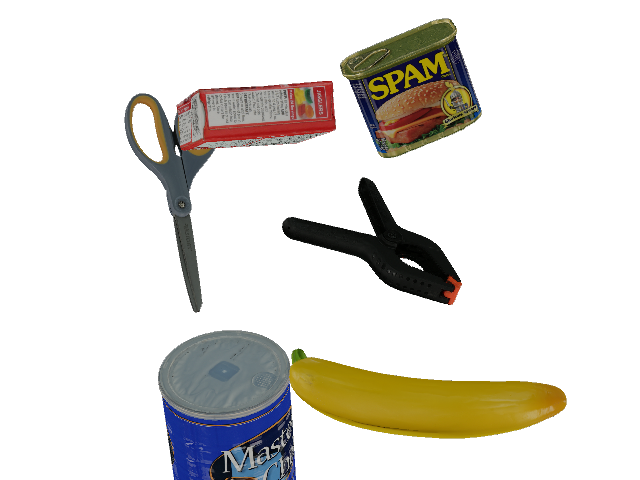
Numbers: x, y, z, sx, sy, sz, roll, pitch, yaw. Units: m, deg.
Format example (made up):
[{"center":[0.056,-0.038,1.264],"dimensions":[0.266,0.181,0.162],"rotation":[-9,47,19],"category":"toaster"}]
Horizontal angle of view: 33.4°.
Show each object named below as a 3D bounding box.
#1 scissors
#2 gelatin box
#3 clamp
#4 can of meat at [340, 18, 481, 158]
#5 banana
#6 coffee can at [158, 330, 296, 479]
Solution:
[{"center":[-0.113,-0.044,0.964],"dimensions":[0.096,0.202,0.016],"rotation":[-23,-4,-28],"category":"scissors"},{"center":[-0.038,-0.069,0.598],"dimensions":[0.073,0.030,0.089],"rotation":[-6,3,-15],"category":"gelatin box"},{"center":[0.068,0.008,1.242],"dimensions":[0.164,0.036,0.210],"rotation":[-23,53,-40],"category":"clamp"},{"center":[0.079,-0.129,0.912],"dimensions":[0.102,0.084,0.057],"rotation":[-21,26,6],"category":"can of meat"},{"center":[0.057,0.100,0.700],"dimensions":[0.198,0.037,0.069],"rotation":[8,33,23],"category":"banana"},{"center":[-0.072,0.159,0.862],"dimensions":[0.103,0.140,0.103],"rotation":[-2,32,1],"category":"coffee can"}]
